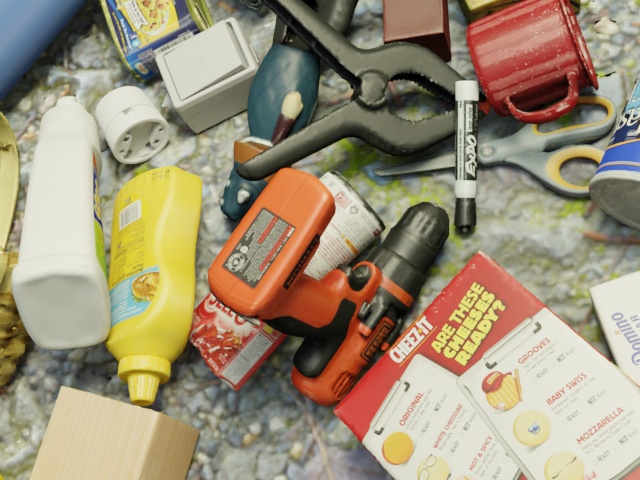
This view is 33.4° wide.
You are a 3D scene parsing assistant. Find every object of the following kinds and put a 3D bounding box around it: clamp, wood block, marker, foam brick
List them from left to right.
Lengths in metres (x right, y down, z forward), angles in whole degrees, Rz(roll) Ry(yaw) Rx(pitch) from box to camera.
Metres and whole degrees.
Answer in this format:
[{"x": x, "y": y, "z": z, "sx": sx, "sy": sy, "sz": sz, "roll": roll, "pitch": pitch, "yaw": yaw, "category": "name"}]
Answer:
[{"x": -0.175, "y": 0.228, "z": 0.816, "sx": 0.091, "sy": 0.090, "sz": 0.206, "roll": 11, "pitch": 74, "yaw": 19, "category": "wood block"}, {"x": 0.007, "y": -0.227, "z": 0.927, "sx": 0.172, "sy": 0.039, "sz": 0.120, "roll": -46, "pitch": 49, "yaw": 23, "category": "clamp"}, {"x": 0.032, "y": -0.109, "z": 0.863, "sx": 0.210, "sy": 0.036, "sz": 0.164, "roll": 13, "pitch": 82, "yaw": -10, "category": "clamp"}, {"x": 0.083, "y": -0.195, "z": 0.917, "sx": 0.053, "sy": 0.051, "sz": 0.078, "roll": -5, "pitch": 69, "yaw": 13, "category": "foam brick"}, {"x": 0.117, "y": -0.066, "z": 0.856, "sx": 0.020, "sy": 0.020, "sz": 0.121, "roll": 1, "pitch": 94, "yaw": 16, "category": "marker"}]

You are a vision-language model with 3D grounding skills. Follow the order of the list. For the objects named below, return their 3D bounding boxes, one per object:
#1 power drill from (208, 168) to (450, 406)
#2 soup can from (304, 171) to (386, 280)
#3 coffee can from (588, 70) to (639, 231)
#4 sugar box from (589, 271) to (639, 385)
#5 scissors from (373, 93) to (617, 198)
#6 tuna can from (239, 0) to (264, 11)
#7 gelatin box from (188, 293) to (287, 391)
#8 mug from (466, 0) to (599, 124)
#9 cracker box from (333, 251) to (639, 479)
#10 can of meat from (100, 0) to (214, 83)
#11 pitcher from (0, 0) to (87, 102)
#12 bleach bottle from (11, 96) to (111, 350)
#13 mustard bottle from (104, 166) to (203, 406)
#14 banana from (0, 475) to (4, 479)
[{"x": 0.014, "y": 0.022, "z": 0.785, "sx": 0.057, "sy": 0.187, "sz": 0.184, "roll": 29, "pitch": 83, "yaw": 37, "category": "power drill"}, {"x": -0.006, "y": 0.001, "z": 0.862, "sx": 0.102, "sy": 0.068, "sz": 0.068, "roll": -43, "pitch": 65, "yaw": -3, "category": "soup can"}, {"x": 0.274, "y": -0.081, "z": 0.794, "sx": 0.103, "sy": 0.102, "sz": 0.140, "roll": 21, "pitch": 77, "yaw": 21, "category": "coffee can"}, {"x": 0.295, "y": 0.052, "z": 0.772, "sx": 0.176, "sy": 0.048, "sz": 0.093, "roll": -20, "pitch": 67, "yaw": 12, "category": "sugar box"}, {"x": 0.151, "y": -0.056, "z": 0.867, "sx": 0.202, "sy": 0.016, "sz": 0.096, "roll": -23, "pitch": 66, "yaw": 7, "category": "scissors"}, {"x": -0.074, "y": -0.249, "z": 0.963, "sx": 0.086, "sy": 0.086, "sz": 0.033, "roll": 39, "pitch": 83, "yaw": 24, "category": "tuna can"}, {"x": -0.067, "y": 0.068, "z": 0.855, "sx": 0.073, "sy": 0.030, "sz": 0.089, "roll": -48, "pitch": 35, "yaw": -2, "category": "gelatin box"}, {"x": 0.169, "y": -0.139, "z": 0.847, "sx": 0.082, "sy": 0.093, "sz": 0.117, "roll": -20, "pitch": 55, "yaw": 20, "category": "mug"}, {"x": 0.139, "y": 0.137, "z": 0.745, "sx": 0.164, "sy": 0.072, "sz": 0.214, "roll": -48, "pitch": 54, "yaw": 2, "category": "cracker box"}, {"x": -0.149, "y": -0.206, "z": 0.984, "sx": 0.084, "sy": 0.057, "sz": 0.102, "roll": -25, "pitch": 65, "yaw": 8, "category": "can of meat"}, {"x": -0.299, "y": -0.228, "z": 0.974, "sx": 0.243, "sy": 0.149, "sz": 0.145, "roll": -45, "pitch": 31, "yaw": 4, "category": "pitcher"}, {"x": -0.211, "y": -0.035, "z": 0.887, "sx": 0.068, "sy": 0.102, "sz": 0.251, "roll": -6, "pitch": 48, "yaw": -6, "category": "bleach bottle"}, {"x": -0.138, "y": 0.041, "z": 0.869, "sx": 0.096, "sy": 0.058, "sz": 0.191, "roll": -26, "pitch": 53, "yaw": 41, "category": "mustard bottle"}, {"x": -0.299, "y": 0.208, "z": 0.890, "sx": 0.198, "sy": 0.037, "sz": 0.070, "roll": 30, "pitch": 98, "yaw": 24, "category": "banana"}]
